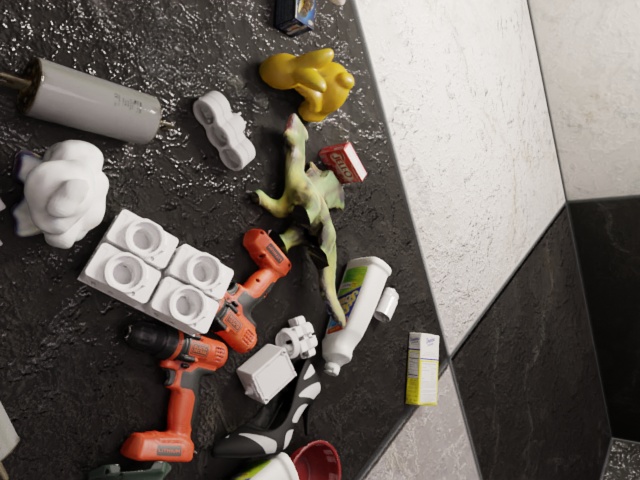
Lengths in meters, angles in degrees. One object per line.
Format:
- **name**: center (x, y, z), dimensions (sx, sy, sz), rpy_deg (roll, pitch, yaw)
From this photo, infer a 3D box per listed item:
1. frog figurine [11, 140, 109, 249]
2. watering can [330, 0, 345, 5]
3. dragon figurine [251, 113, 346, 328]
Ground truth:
- **frog figurine**: center (-0.306, -0.060, 0.636), dimensions (0.159, 0.139, 0.121), rpy_deg (-3, -24, 40)
- **watering can**: center (-0.087, -0.595, 0.966), dimensions (0.346, 0.227, 0.103), rpy_deg (17, -17, -28)
- **dragon figurine**: center (0.003, -0.052, 1.038), dimensions (0.121, 0.404, 0.248), rpy_deg (-9, 26, 34)
